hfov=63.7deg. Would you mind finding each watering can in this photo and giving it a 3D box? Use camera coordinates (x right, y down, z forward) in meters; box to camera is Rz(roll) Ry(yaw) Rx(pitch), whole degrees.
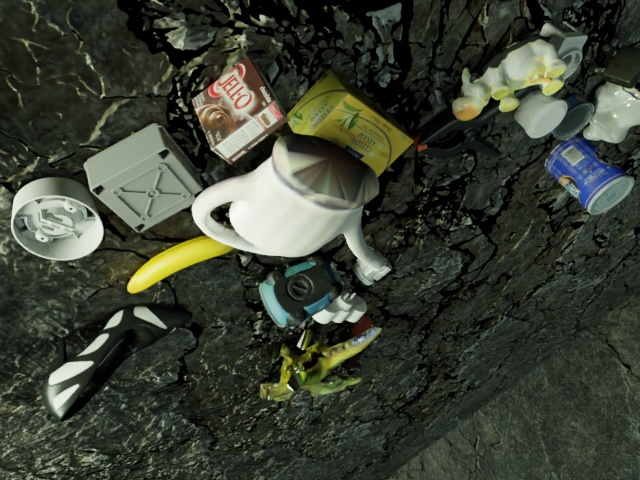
[{"bbox_3d":[0.002,-0.037,0.729,0.346,0.106,0.220,11,-36,-30],"label":"watering can"}]

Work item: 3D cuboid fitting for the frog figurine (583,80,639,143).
[{"bbox_3d":[0.586,-0.253,0.985,0.137,0.125,0.157,6,-19,-7],"label":"frog figurine"}]

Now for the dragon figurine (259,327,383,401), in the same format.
[{"bbox_3d":[0.011,0.305,1.212,0.407,0.125,0.239,-23,-33,23],"label":"dragon figurine"}]
